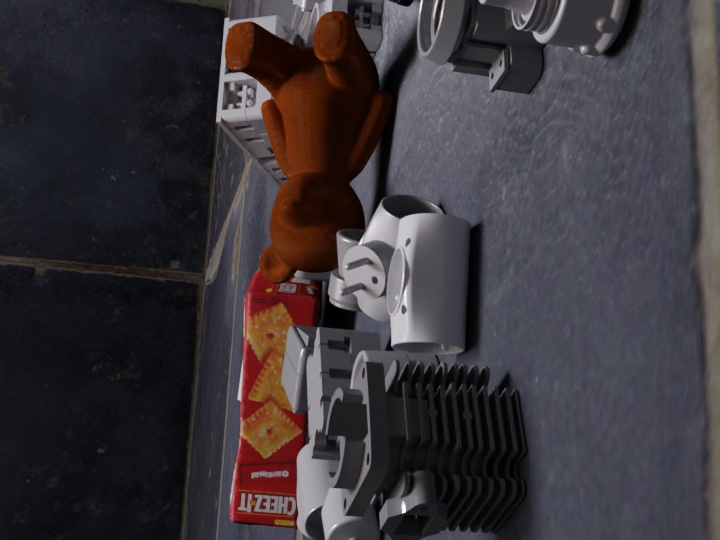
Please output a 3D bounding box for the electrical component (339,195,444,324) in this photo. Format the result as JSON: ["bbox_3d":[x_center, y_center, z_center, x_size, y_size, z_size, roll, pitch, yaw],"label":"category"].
[{"bbox_3d":[0.015,-0.003,0.707,0.044,0.079,0.077,32,123,31],"label":"electrical component"}]

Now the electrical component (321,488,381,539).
[{"bbox_3d":[-0.009,0.180,0.801,0.078,0.040,0.040,-106,25,-61],"label":"electrical component"}]

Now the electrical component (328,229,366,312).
[{"bbox_3d":[0.000,0.000,0.839,0.045,0.045,0.055,-121,38,-70],"label":"electrical component"}]

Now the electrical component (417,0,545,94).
[{"bbox_3d":[0.065,-0.136,0.578,0.058,0.057,0.078,123,151,-65],"label":"electrical component"}]

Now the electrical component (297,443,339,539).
[{"bbox_3d":[-0.030,0.194,0.882,0.077,0.044,0.079,-104,23,-58],"label":"electrical component"}]

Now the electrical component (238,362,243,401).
[{"bbox_3d":[-0.095,0.095,1.186,0.078,0.063,0.121,-129,47,-73],"label":"electrical component"}]

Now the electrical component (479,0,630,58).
[{"bbox_3d":[0.084,-0.120,0.471,0.048,0.062,0.048,-174,90,-78],"label":"electrical component"}]

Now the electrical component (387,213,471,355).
[{"bbox_3d":[0.039,0.013,0.656,0.079,0.044,0.077,133,143,-73],"label":"electrical component"}]

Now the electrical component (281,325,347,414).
[{"bbox_3d":[-0.028,0.077,0.890,0.096,0.062,0.061,-135,52,-75],"label":"electrical component"}]

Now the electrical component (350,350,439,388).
[{"bbox_3d":[0.022,0.079,0.695,0.055,0.047,0.055,-174,90,-78],"label":"electrical component"}]

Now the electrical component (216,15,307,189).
[{"bbox_3d":[-0.072,-0.156,1.053,0.186,0.060,0.105,47,-138,-66],"label":"electrical component"}]

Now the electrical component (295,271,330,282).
[{"bbox_3d":[-0.040,-0.036,1.022,0.095,0.054,0.059,-97,18,-46],"label":"electrical component"}]

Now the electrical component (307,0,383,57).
[{"bbox_3d":[-0.017,-0.217,1.001,0.089,0.056,0.050,130,145,-69],"label":"electrical component"}]

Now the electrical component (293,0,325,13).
[{"bbox_3d":[-0.030,-0.291,1.084,0.096,0.062,0.061,-118,36,-69],"label":"electrical component"}]

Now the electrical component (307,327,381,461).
[{"bbox_3d":[-0.006,0.092,0.797,0.050,0.056,0.089,109,162,-46],"label":"electrical component"}]
